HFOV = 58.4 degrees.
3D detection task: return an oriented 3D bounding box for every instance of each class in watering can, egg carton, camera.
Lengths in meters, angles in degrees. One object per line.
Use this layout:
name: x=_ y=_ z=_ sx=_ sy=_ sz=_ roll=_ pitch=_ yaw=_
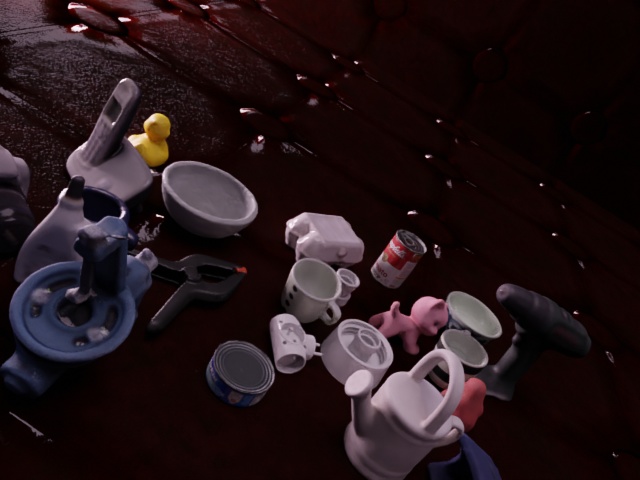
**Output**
watering can: x=0.112 y=0.218 z=0.729 sx=0.173 sy=0.194 sz=0.100 roll=9 pitch=37 yaw=-35
egg carton: x=0.010 y=0.004 z=1.078 sx=0.151 sy=0.069 sz=0.107 roll=4 pitch=40 yaw=-41
camera: x=-0.425 y=-0.053 z=0.717 sx=0.144 sy=0.100 sz=0.136 roll=-6 pitch=47 yaw=-48

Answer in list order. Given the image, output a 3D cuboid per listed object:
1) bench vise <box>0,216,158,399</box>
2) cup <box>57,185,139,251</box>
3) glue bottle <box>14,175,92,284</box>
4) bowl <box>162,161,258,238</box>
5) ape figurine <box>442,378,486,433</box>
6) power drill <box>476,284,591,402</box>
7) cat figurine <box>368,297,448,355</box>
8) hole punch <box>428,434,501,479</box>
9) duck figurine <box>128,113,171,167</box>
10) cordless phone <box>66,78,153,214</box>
bench vise: x=-0.248 y=0.041 z=0.624 sx=0.122 sy=0.219 sz=0.207 roll=25 pitch=30 yaw=-13
cup: x=-0.301 y=-0.004 z=0.768 sx=0.117 sy=0.095 sz=0.092 roll=34 pitch=29 yaw=4
glue bottle: x=-0.308 y=-0.006 z=0.685 sx=0.078 sy=0.173 sz=0.037 roll=25 pitch=30 yaw=-13
bowl: x=-0.195 y=-0.056 z=0.967 sx=0.168 sy=0.074 sz=0.167 roll=24 pitch=31 yaw=-15
ape figurine: x=0.227 y=0.251 z=0.892 sx=0.078 sy=0.092 sz=0.076 roll=30 pitch=29 yaw=-4
power drill: x=0.344 y=0.181 z=0.990 sx=0.230 sy=0.208 sz=0.075 roll=18 pitch=32 yaw=-23
cat figurine: x=0.164 y=0.133 z=0.982 sx=0.128 sy=0.117 sz=0.067 roll=15 pitch=34 yaw=-28
hole punch: x=0.213 y=0.327 z=0.767 sx=0.101 sy=0.091 sz=0.108 roll=20 pitch=32 yaw=-21
duck figurine: x=-0.306 y=-0.189 z=1.048 sx=0.077 sy=0.086 sz=0.104 roll=30 pitch=29 yaw=-4
cordless phone: x=-0.305 y=-0.140 z=0.876 sx=0.094 sy=0.185 sz=0.147 roll=-10 pitch=50 yaw=-50
